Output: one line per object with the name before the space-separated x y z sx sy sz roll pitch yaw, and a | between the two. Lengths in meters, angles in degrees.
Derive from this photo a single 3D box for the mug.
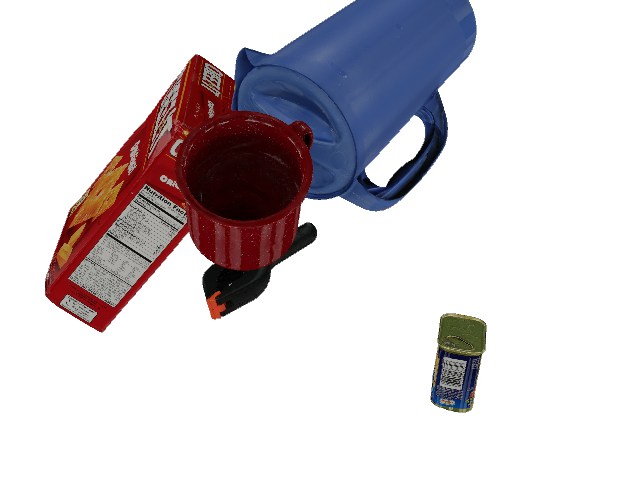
mug | -0.047 -0.039 0.757 0.093 0.117 0.081 35 -25 13

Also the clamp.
clamp | -0.076 0.027 1.241 0.120 0.039 0.171 -7 36 23

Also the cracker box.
cracker box | -0.156 -0.046 0.963 0.072 0.214 0.164 34 24 -20

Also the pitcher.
pitcher | 0.048 -0.145 0.976 0.145 0.149 0.242 16 44 34

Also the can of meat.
can of meat | 0.166 0.149 1.297 0.057 0.084 0.102 9 21 6
